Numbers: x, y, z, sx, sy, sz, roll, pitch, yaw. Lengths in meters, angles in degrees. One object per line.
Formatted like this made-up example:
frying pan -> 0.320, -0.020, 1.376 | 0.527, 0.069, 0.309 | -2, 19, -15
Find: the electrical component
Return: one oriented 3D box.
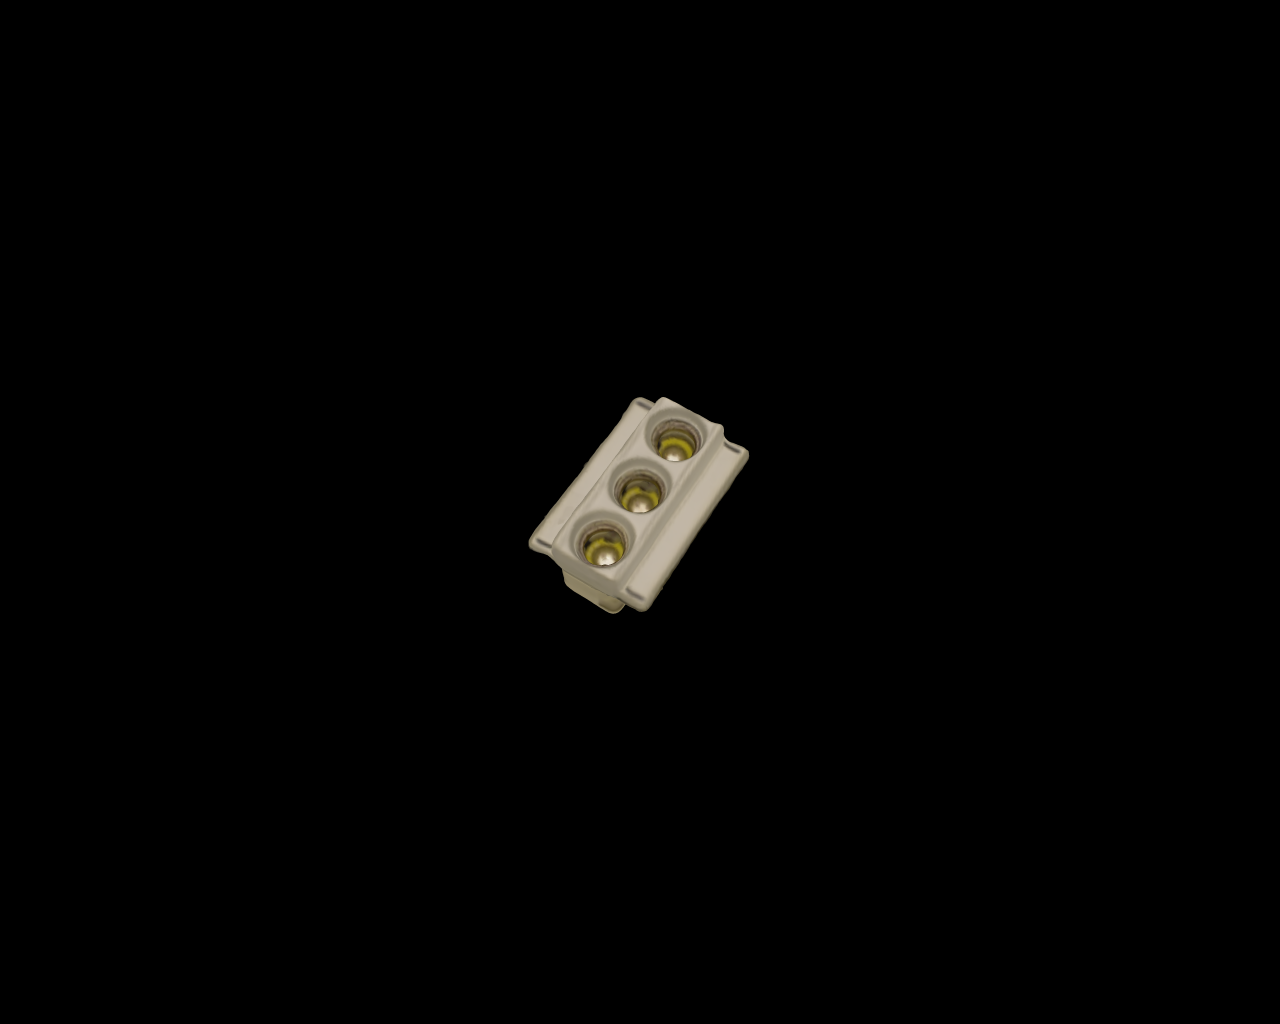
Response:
electrical component -> 0.001, -0.003, 0.650 | 0.079, 0.121, 0.063 | 29, -24, 14
